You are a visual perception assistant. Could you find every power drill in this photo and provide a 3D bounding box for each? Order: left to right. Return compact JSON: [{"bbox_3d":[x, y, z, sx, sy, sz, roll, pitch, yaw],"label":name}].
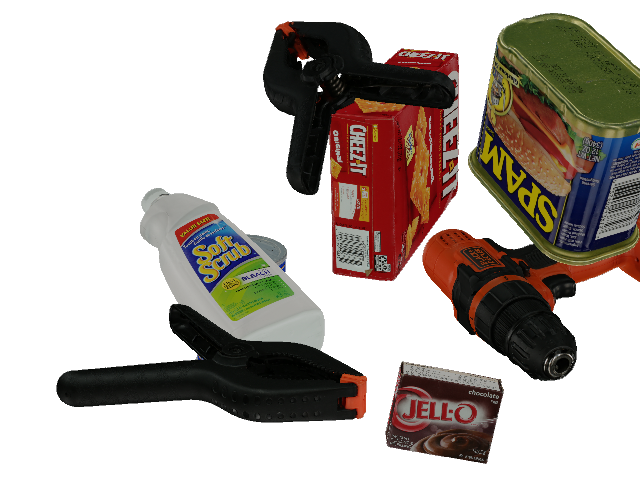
[{"bbox_3d":[0.188,0.030,0.773,0.187,0.057,0.184,-10,28,-16],"label":"power drill"}]

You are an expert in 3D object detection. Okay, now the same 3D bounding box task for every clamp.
[{"bbox_3d":[-0.063,0.092,0.785,0.210,0.036,0.164,6,19,16],"label":"clamp"},{"bbox_3d":[0.017,-0.108,0.724,0.120,0.039,0.171,-23,44,2],"label":"clamp"}]

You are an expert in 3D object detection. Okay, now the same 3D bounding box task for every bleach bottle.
[{"bbox_3d":[-0.103,0.028,0.983,0.102,0.068,0.251,-21,44,-27],"label":"bleach bottle"}]

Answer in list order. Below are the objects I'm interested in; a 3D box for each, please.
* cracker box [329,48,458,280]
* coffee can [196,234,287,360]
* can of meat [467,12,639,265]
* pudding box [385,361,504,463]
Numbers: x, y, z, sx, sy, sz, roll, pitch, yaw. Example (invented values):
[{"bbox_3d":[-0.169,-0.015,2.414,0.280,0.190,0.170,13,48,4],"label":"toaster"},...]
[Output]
[{"bbox_3d":[0.078,-0.080,1.045,0.072,0.164,0.213,9,28,21],"label":"cracker box"},{"bbox_3d":[-0.092,0.075,1.237,0.103,0.140,0.103,2,21,-1],"label":"coffee can"},{"bbox_3d":[0.123,-0.053,0.536,0.057,0.084,0.102,-16,46,-19],"label":"can of meat"},{"bbox_3d":[0.133,0.186,1.153,0.113,0.090,0.039,9,21,0],"label":"pudding box"}]
